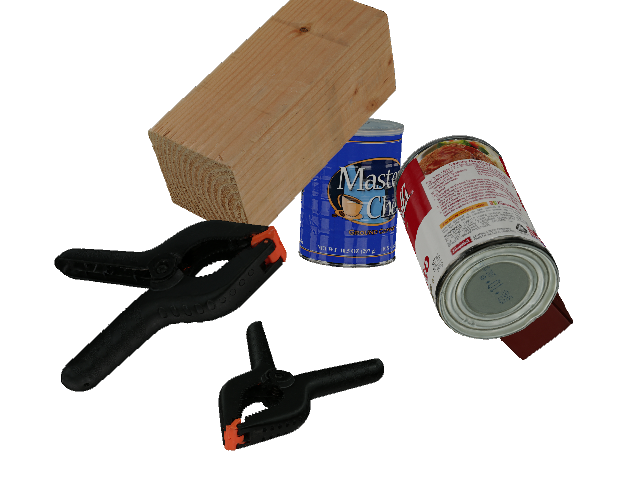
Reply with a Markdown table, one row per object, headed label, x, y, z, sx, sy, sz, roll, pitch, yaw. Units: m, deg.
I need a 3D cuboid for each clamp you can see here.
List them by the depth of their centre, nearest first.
| label | x | y | z | sx | sy | sz | roll | pitch | yaw |
| --- | --- | --- | --- | --- | --- | --- | --- | --- | --- |
| clamp | -0.107 | 0.038 | 0.728 | 0.171 | 0.120 | 0.039 | -15 | -36 | 12 |
| clamp | -0.033 | 0.154 | 1.106 | 0.165 | 0.036 | 0.209 | 11 | 26 | 15 |

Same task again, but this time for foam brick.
| label | x | y | z | sx | sy | sz | roll | pitch | yaw |
| --- | --- | --- | --- | --- | --- | --- | --- | --- | --- |
| foam brick | 0.148 | 0.043 | 0.826 | 0.051 | 0.078 | 0.053 | -40 | 25 | 15 |

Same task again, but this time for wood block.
| label | x | y | z | sx | sy | sz | roll | pitch | yaw |
| --- | --- | --- | --- | --- | --- | --- | --- | --- | --- |
| wood block | -0.034 | -0.110 | 0.888 | 0.091 | 0.205 | 0.090 | 26 | -31 | 28 |

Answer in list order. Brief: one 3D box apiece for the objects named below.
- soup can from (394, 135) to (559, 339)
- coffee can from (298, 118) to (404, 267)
| label | x | y | z | sx | sy | sz | roll | pitch | yaw |
| --- | --- | --- | --- | --- | --- | --- | --- | --- | --- |
| soup can | 0.084 | -0.003 | 0.589 | 0.068 | 0.068 | 0.102 | 0 | 37 | -11 |
| coffee can | 0.031 | -0.052 | 1.101 | 0.103 | 0.140 | 0.103 | 2 | 13 | -1 |
